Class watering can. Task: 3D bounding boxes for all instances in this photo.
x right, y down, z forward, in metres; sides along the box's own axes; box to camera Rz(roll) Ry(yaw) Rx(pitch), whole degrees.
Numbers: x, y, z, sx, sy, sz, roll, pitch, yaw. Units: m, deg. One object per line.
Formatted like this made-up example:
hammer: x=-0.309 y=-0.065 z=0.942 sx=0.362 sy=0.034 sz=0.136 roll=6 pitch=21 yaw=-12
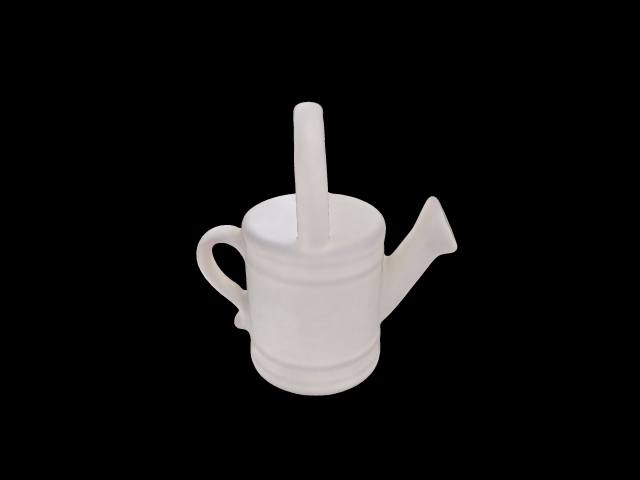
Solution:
watering can: x=0.004 y=0.000 z=0.402 sx=0.173 sy=0.194 sz=0.100 roll=-10 pitch=29 yaw=-18
